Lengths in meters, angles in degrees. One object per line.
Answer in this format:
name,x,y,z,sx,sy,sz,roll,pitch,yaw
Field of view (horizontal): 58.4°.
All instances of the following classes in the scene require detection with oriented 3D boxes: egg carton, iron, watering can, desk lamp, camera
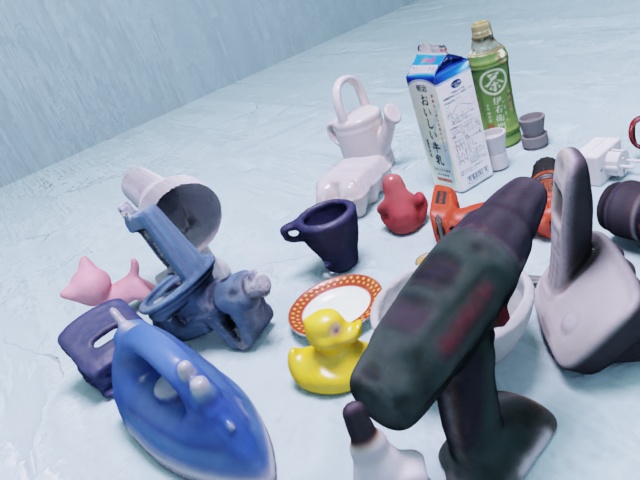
egg carton,0.061,-0.098,1.027,0.107,0.069,0.150,0,32,35
iron,-0.145,0.154,0.602,0.119,0.142,0.257,-37,30,-30
watering can,0.082,-0.230,1.123,0.172,0.194,0.101,-8,28,24
desk lamp,-0.228,-0.011,0.900,0.118,0.214,0.202,-34,29,-26
camera,0.395,-0.042,0.638,0.143,0.101,0.136,-31,28,-21

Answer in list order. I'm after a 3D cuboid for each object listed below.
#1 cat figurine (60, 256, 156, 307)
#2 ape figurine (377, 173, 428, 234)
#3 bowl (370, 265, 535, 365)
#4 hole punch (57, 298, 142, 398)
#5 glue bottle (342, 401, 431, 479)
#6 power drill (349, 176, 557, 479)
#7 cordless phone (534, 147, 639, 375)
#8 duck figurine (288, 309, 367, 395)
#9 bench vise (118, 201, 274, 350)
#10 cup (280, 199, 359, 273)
cat figurine,-0.344,0.075,0.927,0.128,0.118,0.067,-25,26,-9
ape figurine,0.122,-0.061,0.883,0.077,0.092,0.076,-9,28,23
bowl,0.141,0.089,0.598,0.167,0.075,0.167,-16,26,9
hole punch,-0.281,0.142,0.781,0.109,0.091,0.100,-38,31,-31
glue bottle,0.048,0.173,0.387,0.078,0.173,0.037,-17,26,6
power drill,0.126,0.087,0.457,0.230,0.209,0.075,-37,31,-31
cordless phone,0.245,0.017,0.535,0.094,0.185,0.147,-15,26,12
duck figurine,0.008,0.115,0.630,0.104,0.086,0.077,-11,27,18
bench vise,-0.162,0.036,0.754,0.207,0.220,0.121,-14,27,14
cup,0.008,0.003,0.838,0.117,0.095,0.091,-15,26,11
